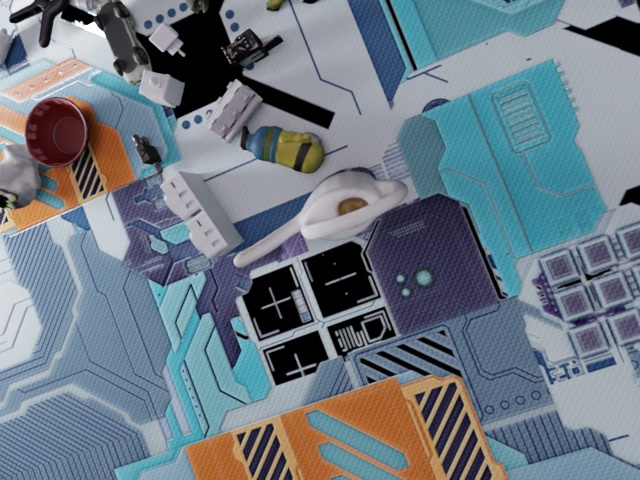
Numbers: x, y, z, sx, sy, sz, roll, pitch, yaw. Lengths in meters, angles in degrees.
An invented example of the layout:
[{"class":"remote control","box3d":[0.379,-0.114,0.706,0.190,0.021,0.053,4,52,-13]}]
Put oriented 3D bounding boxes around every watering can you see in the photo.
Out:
[{"class":"watering can","box3d":[0.003,-0.051,1.010,0.346,0.228,0.103,-20,107,11]}]

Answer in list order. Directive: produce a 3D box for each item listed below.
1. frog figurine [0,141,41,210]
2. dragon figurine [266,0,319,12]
[{"class":"frog figurine","box3d":[-0.716,-0.156,1.206,0.137,0.120,0.163,4,57,18]},{"class":"dragon figurine","box3d":[-0.028,-0.623,1.066,0.409,0.121,0.244,-10,82,9]}]
